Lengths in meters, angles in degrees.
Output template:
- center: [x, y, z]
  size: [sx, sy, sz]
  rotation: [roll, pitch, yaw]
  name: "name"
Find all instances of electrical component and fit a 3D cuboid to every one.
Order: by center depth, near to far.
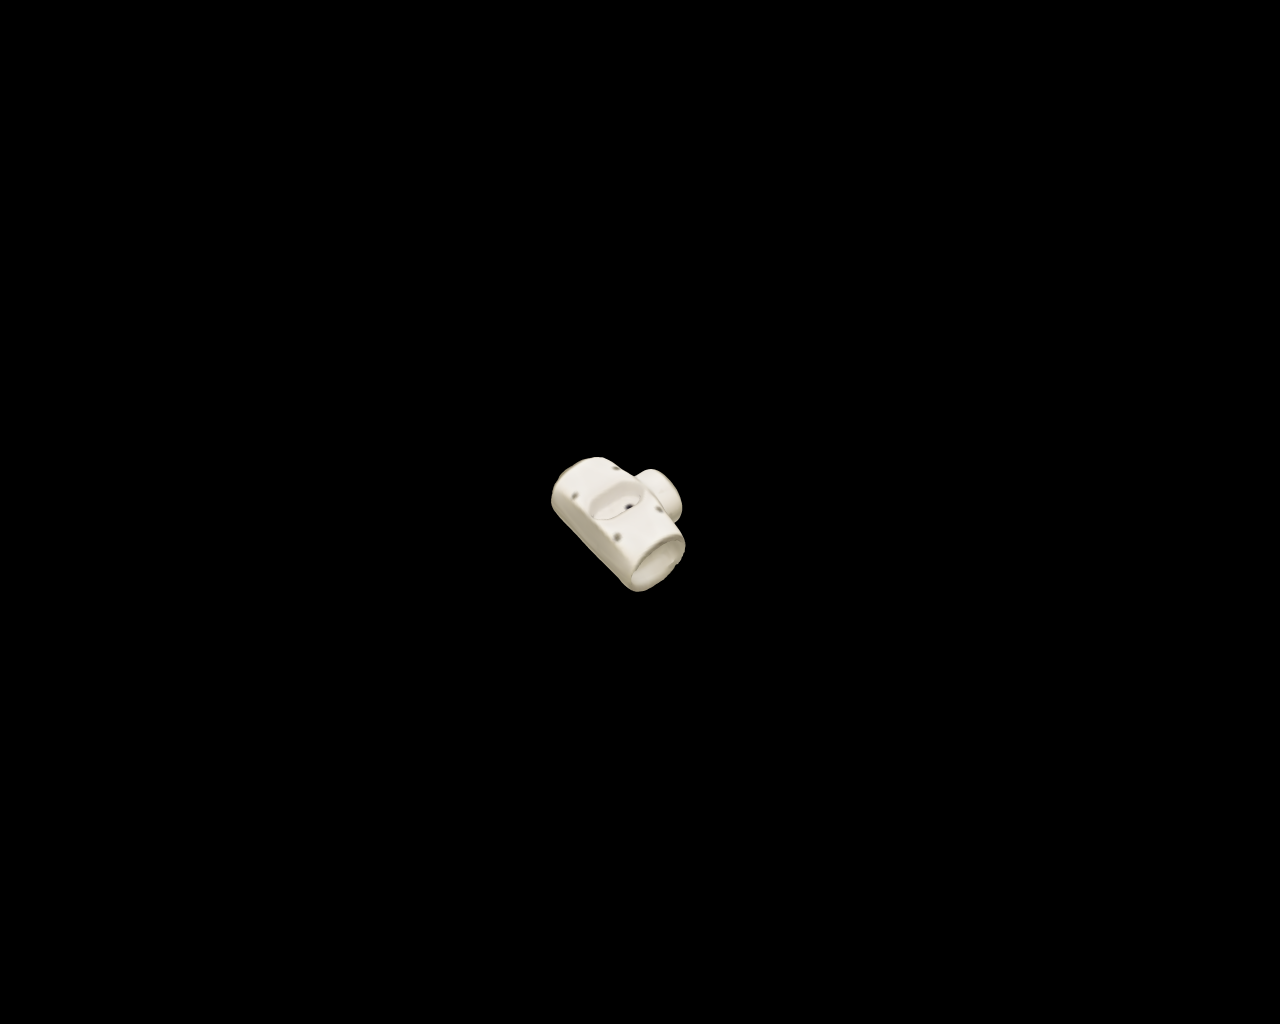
- center: [0.001, -0.003, 0.650]
  size: [0.079, 0.077, 0.043]
  rotation: [-32, -32, -22]
  name: "electrical component"
